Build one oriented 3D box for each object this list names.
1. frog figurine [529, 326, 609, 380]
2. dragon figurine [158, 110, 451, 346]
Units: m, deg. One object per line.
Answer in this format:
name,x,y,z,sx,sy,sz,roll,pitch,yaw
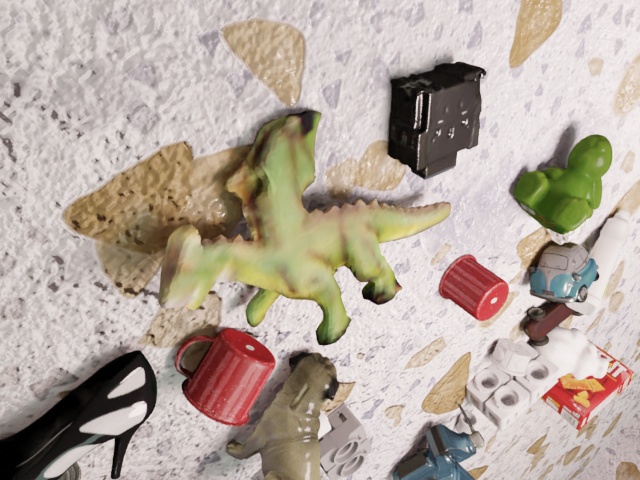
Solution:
frog figurine,0.583,0.276,1.216,0.137,0.162,0.121,-53,135,4
dragon figurine,0.002,-0.030,0.589,0.416,0.123,0.238,-35,127,-28
